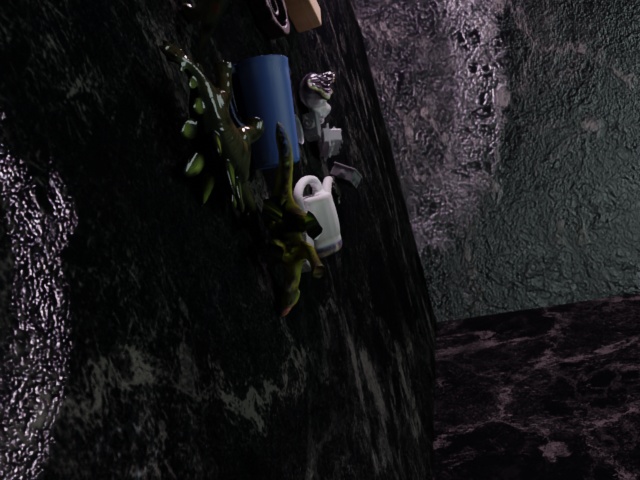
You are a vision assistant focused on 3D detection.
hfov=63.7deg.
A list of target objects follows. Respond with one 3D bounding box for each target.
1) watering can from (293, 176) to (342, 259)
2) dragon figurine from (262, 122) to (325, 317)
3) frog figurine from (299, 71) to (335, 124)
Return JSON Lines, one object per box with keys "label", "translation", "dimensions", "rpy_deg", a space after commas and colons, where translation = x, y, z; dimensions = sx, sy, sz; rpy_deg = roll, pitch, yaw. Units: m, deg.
{"label": "watering can", "translation": [0.004, -0.072, 1.424], "dimensions": [0.351, 0.103, 0.223], "rpy_deg": [-34, 111, -70]}
{"label": "dragon figurine", "translation": [-0.079, -0.035, 1.130], "dimensions": [0.242, 0.122, 0.411], "rpy_deg": [173, -87, -77]}
{"label": "frog figurine", "translation": [-0.017, -0.459, 1.679], "dimensions": [0.156, 0.123, 0.140], "rpy_deg": [119, -37, -58]}
